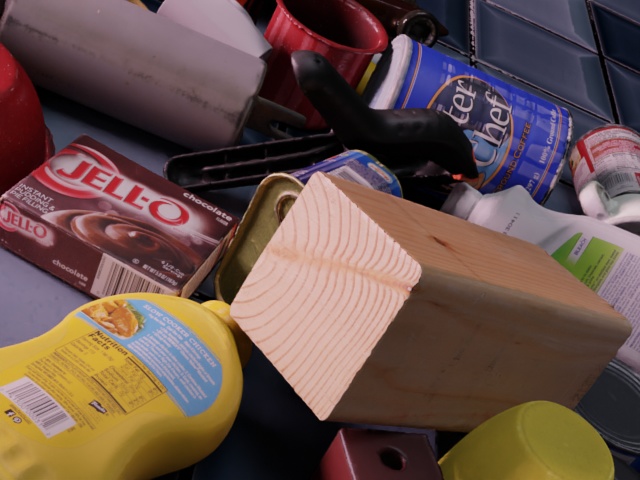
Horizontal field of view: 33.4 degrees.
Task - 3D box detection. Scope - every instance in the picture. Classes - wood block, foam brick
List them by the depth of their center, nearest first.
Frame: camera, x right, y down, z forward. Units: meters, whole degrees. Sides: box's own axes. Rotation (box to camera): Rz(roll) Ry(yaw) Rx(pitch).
[{"bbox_3d":[0.031,0.139,0.517,0.052,0.051,0.078,9,39,-26],"label":"foam brick"},{"bbox_3d":[0.067,0.042,0.576,0.205,0.090,0.091,16,23,-46],"label":"wood block"}]

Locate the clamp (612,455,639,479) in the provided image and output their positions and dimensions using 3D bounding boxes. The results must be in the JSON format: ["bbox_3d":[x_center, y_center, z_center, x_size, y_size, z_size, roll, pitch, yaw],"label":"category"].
[{"bbox_3d":[0.189,0.167,0.605,0.171,0.039,0.120,41,35,18],"label":"clamp"}]

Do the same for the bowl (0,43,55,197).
[{"bbox_3d":[-0.227,-0.086,0.619,0.162,0.055,0.162,19,36,-15],"label":"bowl"}]

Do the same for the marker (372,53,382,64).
[{"bbox_3d":[0.066,-0.146,0.937,0.121,0.020,0.020,30,34,2],"label":"marker"}]

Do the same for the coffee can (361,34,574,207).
[{"bbox_3d":[0.103,-0.080,0.803,0.140,0.103,0.102,22,35,-10],"label":"coffee can"}]

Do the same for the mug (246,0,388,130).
[{"bbox_3d":[-0.015,-0.146,0.824,0.117,0.082,0.093,41,36,16],"label":"mug"}]

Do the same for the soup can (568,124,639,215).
[{"bbox_3d":[0.250,-0.042,0.891,0.068,0.069,0.102,20,36,-13],"label":"soup can"}]

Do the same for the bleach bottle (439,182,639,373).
[{"bbox_3d":[0.200,0.030,0.741,0.251,0.068,0.102,33,79,8],"label":"bleach bottle"}]

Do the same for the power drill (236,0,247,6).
[{"bbox_3d":[-0.078,-0.266,0.860,0.057,0.185,0.188,13,28,-17],"label":"power drill"}]

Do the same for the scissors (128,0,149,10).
[{"bbox_3d":[-0.184,-0.192,0.767,0.201,0.016,0.096,36,19,-27],"label":"scissors"}]

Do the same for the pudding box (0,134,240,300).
[{"bbox_3d":[-0.115,-0.007,0.611,0.113,0.039,0.090,30,34,2],"label":"pudding box"}]

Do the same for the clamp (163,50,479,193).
[{"bbox_3d":[0.025,-0.064,0.676,0.209,0.165,0.036,2,70,-29],"label":"clamp"}]

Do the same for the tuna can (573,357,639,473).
[{"bbox_3d":[0.177,0.110,0.674,0.086,0.034,0.086,19,35,-14],"label":"tuna can"}]

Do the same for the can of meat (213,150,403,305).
[{"bbox_3d":[-0.004,0.001,0.627,0.057,0.102,0.083,40,34,17],"label":"can of meat"}]

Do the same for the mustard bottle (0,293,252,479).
[{"bbox_3d":[-0.094,0.072,0.508,0.096,0.058,0.191,37,35,20],"label":"mustard bottle"}]

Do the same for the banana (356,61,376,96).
[{"bbox_3d":[0.059,-0.120,0.883,0.198,0.037,0.069,37,35,12],"label":"banana"}]
